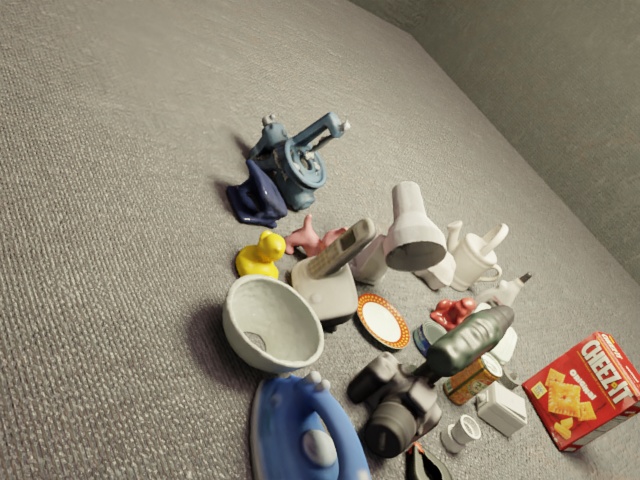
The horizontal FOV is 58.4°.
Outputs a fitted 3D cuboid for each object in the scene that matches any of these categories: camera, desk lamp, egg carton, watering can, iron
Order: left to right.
[{"bbox_3d":[-0.005,0.255,0.716,0.119,0.141,0.257,12,40,-40],"label":"iron"},{"bbox_3d":[0.142,-0.003,1.155,0.118,0.213,0.203,19,36,-33],"label":"desk lamp"},{"bbox_3d":[0.115,0.259,0.891,0.143,0.100,0.137,46,30,8],"label":"camera"},{"bbox_3d":[0.256,0.047,1.368,0.150,0.069,0.107,41,30,-1],"label":"egg carton"},{"bbox_3d":[0.381,0.027,1.413,0.173,0.193,0.101,31,31,-18],"label":"watering can"}]

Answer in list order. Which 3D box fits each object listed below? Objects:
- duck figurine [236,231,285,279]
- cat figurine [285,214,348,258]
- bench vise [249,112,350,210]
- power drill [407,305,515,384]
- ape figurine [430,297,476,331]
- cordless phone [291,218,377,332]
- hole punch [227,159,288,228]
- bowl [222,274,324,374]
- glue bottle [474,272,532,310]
[{"bbox_3d":[-0.091,0.030,0.970,0.078,0.086,0.104,20,36,-32],"label":"duck figurine"},{"bbox_3d":[0.010,0.004,1.090,0.128,0.117,0.067,40,30,-1],"label":"cat figurine"},{"bbox_3d":[-0.047,-0.199,1.189,0.207,0.219,0.122,42,30,2],"label":"bench vise"},{"bbox_3d":[0.224,0.200,0.987,0.075,0.208,0.230,51,31,17],"label":"power drill"},{"bbox_3d":[0.299,0.157,1.249,0.076,0.092,0.077,17,37,-35],"label":"ape figurine"},{"bbox_3d":[0.035,0.056,0.983,0.094,0.185,0.147,20,36,-32],"label":"cordless phone"},{"bbox_3d":[-0.110,-0.091,1.102,0.101,0.091,0.108,9,43,-43],"label":"hole punch"},{"bbox_3d":[-0.081,0.136,0.853,0.168,0.074,0.167,29,32,-20],"label":"bowl"},{"bbox_3d":[0.432,0.132,1.354,0.078,0.173,0.037,43,30,3],"label":"glue bottle"}]
